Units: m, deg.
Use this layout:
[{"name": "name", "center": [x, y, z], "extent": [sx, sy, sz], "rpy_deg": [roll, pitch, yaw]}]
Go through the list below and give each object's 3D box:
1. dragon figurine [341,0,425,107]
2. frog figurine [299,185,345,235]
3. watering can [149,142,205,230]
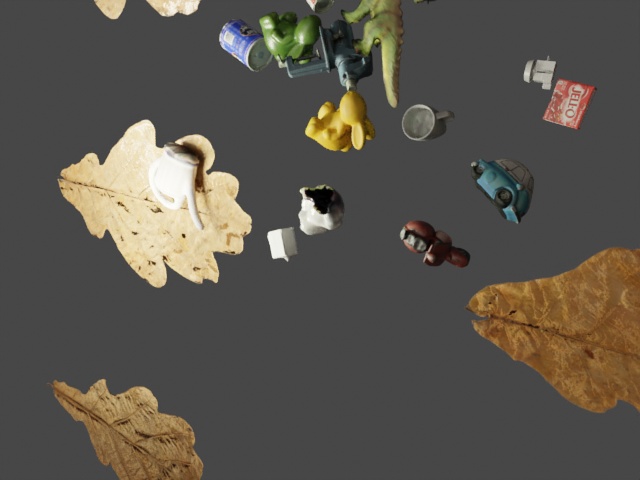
[{"name": "dragon figurine", "center": [0.189, -0.547, 1.222], "extent": [0.239, 0.123, 0.414], "rpy_deg": [-31, 75, 40]}, {"name": "frog figurine", "center": [0.004, -0.072, 1.440], "extent": [0.138, 0.125, 0.155], "rpy_deg": [31, 148, 21]}, {"name": "watering can", "center": [-0.473, -0.198, 1.764], "extent": [0.352, 0.104, 0.221], "rpy_deg": [36, 113, 30]}]
